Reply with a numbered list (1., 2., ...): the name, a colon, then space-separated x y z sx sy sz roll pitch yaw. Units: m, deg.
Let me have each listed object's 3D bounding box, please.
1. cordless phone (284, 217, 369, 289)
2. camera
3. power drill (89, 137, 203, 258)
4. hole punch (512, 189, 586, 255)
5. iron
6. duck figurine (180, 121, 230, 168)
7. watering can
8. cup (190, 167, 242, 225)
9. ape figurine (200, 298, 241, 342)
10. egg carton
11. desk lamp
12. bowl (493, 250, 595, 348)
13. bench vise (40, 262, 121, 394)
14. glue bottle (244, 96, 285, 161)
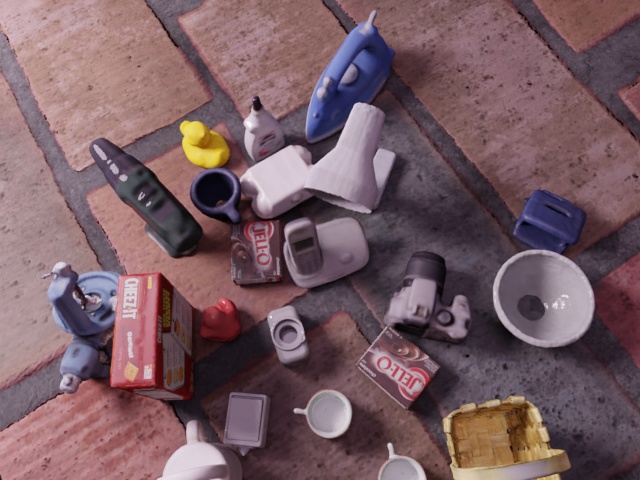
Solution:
1. cordless phone: 0.009 0.003 0.964 0.147 0.185 0.094 -23 70 -6
2. camera: 0.190 0.092 0.971 0.143 0.101 0.137 13 71 7
3. power drill: -0.284 -0.055 0.982 0.229 0.208 0.076 41 76 15
4. hole punch: 0.410 -0.038 1.017 0.108 0.091 0.101 29 73 12
5. iron: 0.045 -0.315 1.103 0.118 0.141 0.258 30 73 12
6. duck figurine: -0.224 -0.189 1.095 0.104 0.086 0.077 35 75 14
7. watering can: -0.174 0.356 0.836 0.101 0.194 0.172 -32 72 -9
8. cup: -0.174 -0.064 1.043 0.092 0.095 0.117 -37 73 -11
9. ape figurine: -0.173 0.136 0.971 0.078 0.092 0.076 -38 73 -11
10. egg carton: -0.069 -0.107 1.069 0.150 0.069 0.107 -32 72 -10
11. desk lamp: 0.060 -0.126 0.995 0.117 0.213 0.203 19 72 9
12. bowl: 0.370 0.105 0.974 0.167 0.075 0.167 -1 70 2
13. bench vise: -0.369 0.130 0.911 0.121 0.220 0.207 -10 70 -2
14. glue bottle: -0.108 -0.211 1.053 0.078 0.173 0.037 -36 72 -10
